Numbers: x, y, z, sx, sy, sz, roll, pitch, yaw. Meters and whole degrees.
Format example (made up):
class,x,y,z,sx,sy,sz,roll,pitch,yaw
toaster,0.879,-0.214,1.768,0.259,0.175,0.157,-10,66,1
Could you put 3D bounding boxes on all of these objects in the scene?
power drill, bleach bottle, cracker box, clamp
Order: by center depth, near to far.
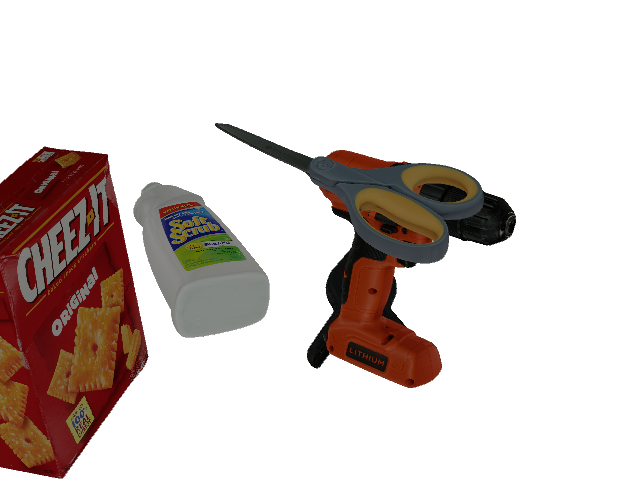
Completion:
class,x,y,z,sx,sy,sz,roll,pitch,yaw
cracker box,-0.216,0.056,0.864,0.072,0.214,0.164,6,33,18
power drill,0.074,0.026,0.909,0.185,0.188,0.057,20,26,36
bleach bottle,-0.144,0.005,1.114,0.102,0.068,0.251,-9,31,-25
clamp,0.055,0.073,1.172,0.120,0.171,0.039,7,-42,5

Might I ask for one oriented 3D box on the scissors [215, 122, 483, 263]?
class,x,y,z,sx,sy,sz,roll,pitch,yaw
scissors,0.023,-0.048,0.695,0.096,0.016,0.202,-24,44,-26
